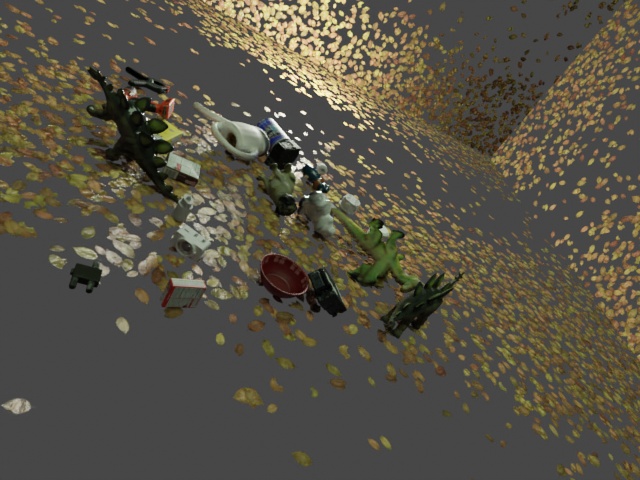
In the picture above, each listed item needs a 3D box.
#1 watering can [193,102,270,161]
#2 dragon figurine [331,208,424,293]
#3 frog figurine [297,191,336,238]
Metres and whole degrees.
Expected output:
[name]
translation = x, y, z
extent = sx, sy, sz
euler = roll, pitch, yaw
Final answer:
[watering can]
translation = -0.330, -0.416, 1.976
extent = 0.225, 0.102, 0.353
euler = -2, 45, -49
[dragon figurine]
translation = 0.177, 0.054, 1.800
extent = 0.411, 0.119, 0.248
euler = 27, 48, 6
[frog figurine]
translation = 0.006, -0.092, 1.824
extent = 0.160, 0.134, 0.125
euler = 39, 46, 8
